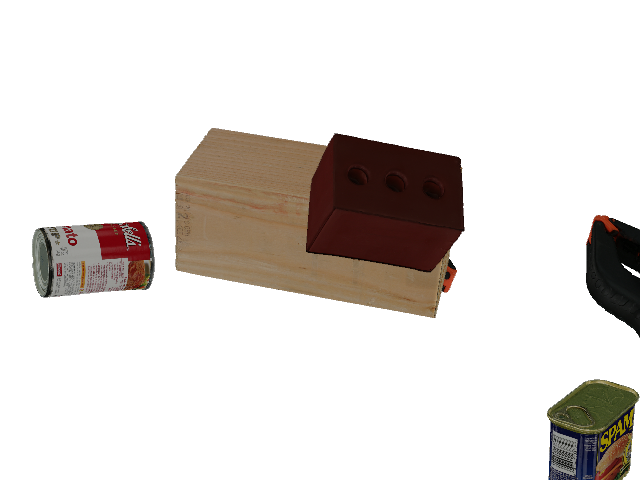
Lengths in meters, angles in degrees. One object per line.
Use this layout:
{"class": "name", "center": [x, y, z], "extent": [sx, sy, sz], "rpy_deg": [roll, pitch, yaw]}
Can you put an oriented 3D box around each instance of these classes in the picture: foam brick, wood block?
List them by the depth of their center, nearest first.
{"class": "foam brick", "center": [0.036, -0.021, 0.610], "extent": [0.078, 0.053, 0.051], "rpy_deg": [9, -31, -12]}
{"class": "wood block", "center": [-0.001, -0.016, 0.835], "extent": [0.206, 0.090, 0.090], "rpy_deg": [10, 32, 9]}

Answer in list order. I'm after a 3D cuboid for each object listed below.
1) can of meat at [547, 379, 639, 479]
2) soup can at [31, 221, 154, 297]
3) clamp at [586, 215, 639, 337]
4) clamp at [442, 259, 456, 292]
{"class": "can of meat", "center": [0.258, 0.192, 1.017], "extent": [0.058, 0.084, 0.101], "rpy_deg": [14, 25, 38]}
{"class": "soup can", "center": [-0.219, 0.018, 1.026], "extent": [0.102, 0.068, 0.069], "rpy_deg": [-4, 2, -28]}
{"class": "clamp", "center": [0.244, 0.045, 0.720], "extent": [0.120, 0.039, 0.171], "rpy_deg": [-3, 45, -19]}
{"class": "clamp", "center": [0.061, -0.003, 1.248], "extent": [0.210, 0.036, 0.164], "rpy_deg": [38, 43, 26]}
